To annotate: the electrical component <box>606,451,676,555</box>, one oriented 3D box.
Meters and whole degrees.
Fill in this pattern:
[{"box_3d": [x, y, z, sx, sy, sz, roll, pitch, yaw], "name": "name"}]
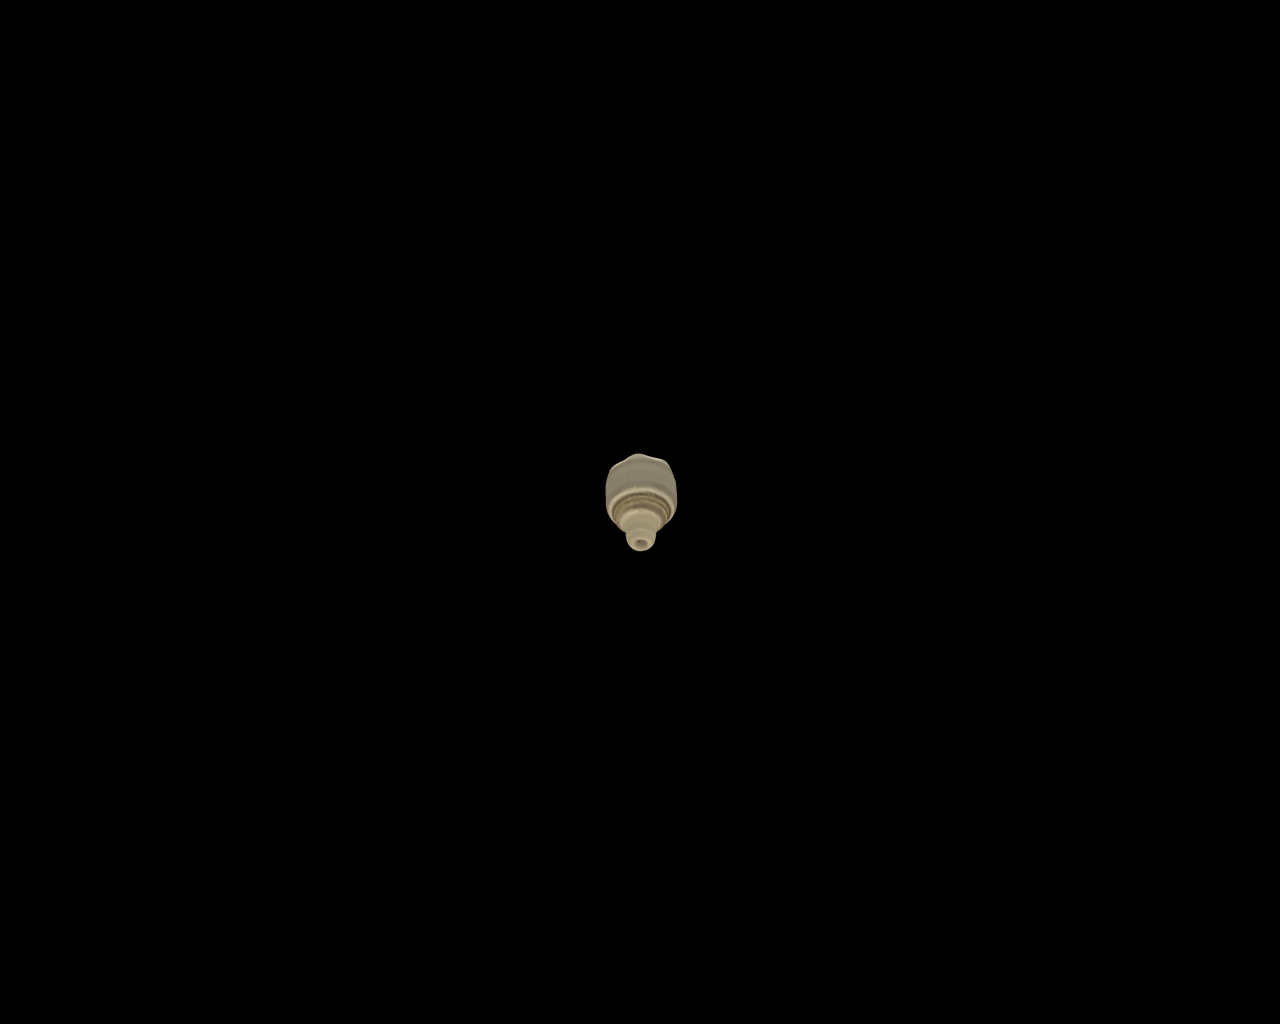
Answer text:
[{"box_3d": [0.001, -0.003, 0.650, 0.043, 0.062, 0.043, 0, -43, 0], "name": "electrical component"}]
